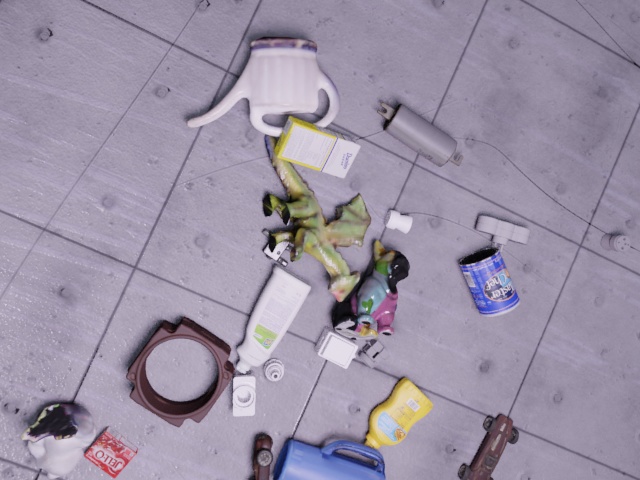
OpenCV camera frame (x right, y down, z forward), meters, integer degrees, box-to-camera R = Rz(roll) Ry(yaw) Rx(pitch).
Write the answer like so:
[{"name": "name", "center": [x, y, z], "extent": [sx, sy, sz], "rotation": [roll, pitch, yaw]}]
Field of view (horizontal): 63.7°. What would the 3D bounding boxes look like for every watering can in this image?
[{"name": "watering can", "center": [-0.125, -0.346, 1.162], "extent": [0.348, 0.104, 0.224], "rotation": [-1, 94, -10]}]

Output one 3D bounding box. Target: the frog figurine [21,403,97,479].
[{"name": "frog figurine", "center": [-0.559, 0.439, 1.126], "extent": [0.138, 0.125, 0.155], "rotation": [-14, 131, -16]}]

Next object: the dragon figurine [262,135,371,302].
[{"name": "dragon figurine", "center": [0.004, -0.061, 1.204], "extent": [0.243, 0.121, 0.415], "rotation": [-1, 76, -27]}]
